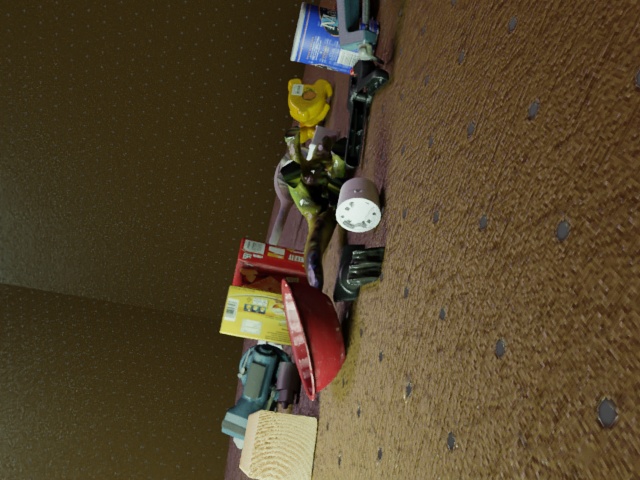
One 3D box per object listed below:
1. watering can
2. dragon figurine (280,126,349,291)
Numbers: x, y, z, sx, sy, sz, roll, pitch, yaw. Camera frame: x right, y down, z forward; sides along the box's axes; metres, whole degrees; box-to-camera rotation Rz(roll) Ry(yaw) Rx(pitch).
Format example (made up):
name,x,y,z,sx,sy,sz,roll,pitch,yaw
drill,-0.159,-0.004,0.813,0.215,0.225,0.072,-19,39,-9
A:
name,x,y,z,sx,sy,sz,roll,pitch,yaw
watering can,-0.088,-0.144,1.501,0.224,0.104,0.348,-177,100,-81
dragon figurine,0.003,-0.046,0.923,0.237,0.122,0.419,81,-169,-59
